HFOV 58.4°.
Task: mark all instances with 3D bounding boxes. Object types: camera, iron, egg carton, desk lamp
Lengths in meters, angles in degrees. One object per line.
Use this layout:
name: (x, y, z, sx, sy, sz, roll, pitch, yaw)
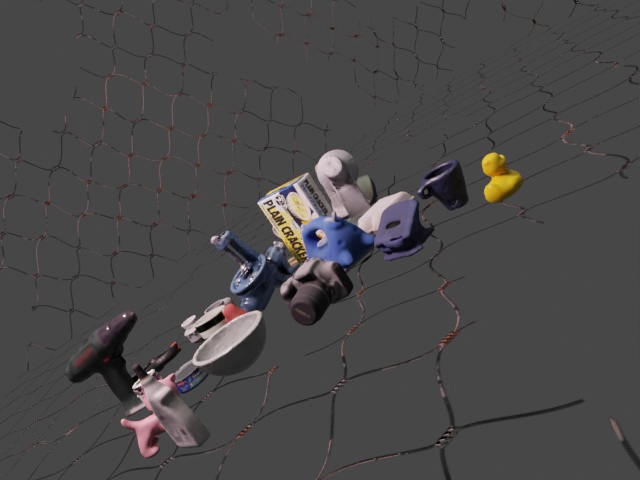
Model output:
camera: (-0.026, 0.109, 1.164, 0.143, 0.101, 0.137, -25, 16, 32)
iron: (0.012, 0.005, 1.350, 0.119, 0.141, 0.257, -41, 15, -27)
egg carton: (0.161, -0.054, 1.366, 0.107, 0.069, 0.150, -17, 21, 50)
desk lamp: (0.074, -0.145, 1.574, 0.118, 0.214, 0.203, -32, 14, 7)

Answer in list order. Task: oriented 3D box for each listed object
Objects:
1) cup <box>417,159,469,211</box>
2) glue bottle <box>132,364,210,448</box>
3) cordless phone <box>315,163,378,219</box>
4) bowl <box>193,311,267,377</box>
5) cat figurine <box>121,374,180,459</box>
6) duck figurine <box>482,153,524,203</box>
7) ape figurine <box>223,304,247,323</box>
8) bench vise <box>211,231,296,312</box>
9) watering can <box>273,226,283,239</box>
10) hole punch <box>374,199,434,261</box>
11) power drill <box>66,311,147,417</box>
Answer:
cup: (0.269, -0.104, 1.234, 0.118, 0.095, 0.091, -39, 14, -19)
glue bottle: (-0.258, 0.276, 0.963, 0.078, 0.173, 0.037, -20, 19, 44)
cordless phone: (0.076, -0.167, 1.709, 0.147, 0.185, 0.094, -27, 15, 25)
bowl: (-0.169, 0.222, 1.156, 0.167, 0.075, 0.167, -31, 14, 9)
cat figurine: (-0.302, 0.313, 1.055, 0.128, 0.118, 0.067, -38, 14, -16)
duck figurine: (0.355, -0.131, 1.149, 0.077, 0.086, 0.105, -19, 20, 46)
ape figurine: (-0.183, 0.183, 1.290, 0.076, 0.092, 0.078, -22, 18, 40)
bench vise: (-0.176, 0.054, 1.447, 0.121, 0.220, 0.208, -26, 15, 28)
watering can: (-0.075, -0.063, 1.677, 0.172, 0.194, 0.101, -30, 14, 15)
hole punch: (0.167, -0.021, 1.189, 0.108, 0.091, 0.101, -18, 20, 48)
power drill: (-0.451, 0.287, 1.297, 0.229, 0.208, 0.075, -30, 14, 14)
